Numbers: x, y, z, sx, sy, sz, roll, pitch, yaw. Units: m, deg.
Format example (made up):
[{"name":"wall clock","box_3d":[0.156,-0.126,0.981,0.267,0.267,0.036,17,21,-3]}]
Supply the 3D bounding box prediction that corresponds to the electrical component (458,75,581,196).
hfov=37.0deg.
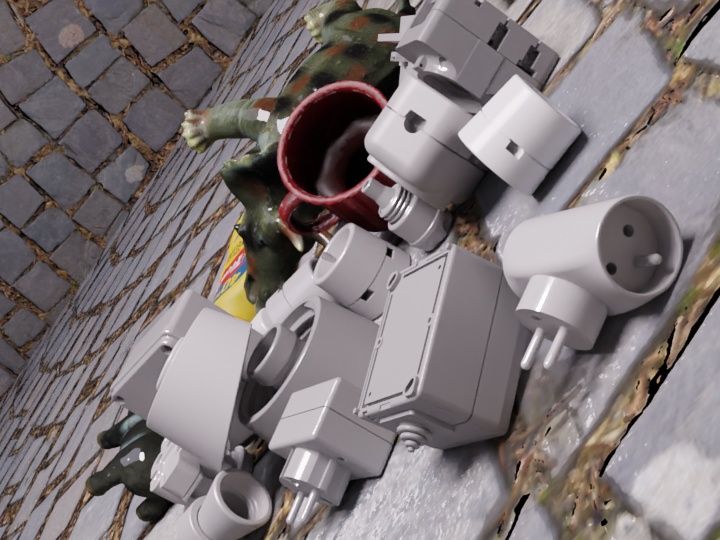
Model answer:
[{"name":"electrical component","box_3d":[0.092,-0.078,0.613,0.047,0.055,0.055,-49,18,15]}]

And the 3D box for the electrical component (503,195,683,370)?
[{"name":"electrical component","box_3d":[0.093,0.009,0.471,0.079,0.043,0.077,-62,17,-15]}]

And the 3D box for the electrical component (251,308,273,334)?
[{"name":"electrical component","box_3d":[-0.082,0.066,0.876,0.078,0.040,0.040,-50,18,24]}]

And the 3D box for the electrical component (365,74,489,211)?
[{"name":"electrical component","box_3d":[0.046,-0.077,0.680,0.059,0.054,0.095,-56,-22,9]}]

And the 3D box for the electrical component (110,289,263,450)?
[{"name":"electrical component","box_3d":[-0.121,0.084,0.836,0.109,0.109,0.056,-42,20,43]}]

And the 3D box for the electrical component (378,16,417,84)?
[{"name":"electrical component","box_3d":[0.064,-0.157,0.806,0.121,0.079,0.063,-136,50,-73]}]

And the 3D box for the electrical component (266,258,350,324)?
[{"name":"electrical component","box_3d":[-0.033,0.025,0.789,0.047,0.055,0.055,-48,19,19]}]

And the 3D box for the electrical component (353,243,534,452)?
[{"name":"electrical component","box_3d":[0.044,0.047,0.526,0.062,0.061,0.096,-30,39,58]}]

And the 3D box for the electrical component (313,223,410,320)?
[{"name":"electrical component","box_3d":[0.000,0.000,0.747,0.055,0.047,0.055,-51,18,23]}]

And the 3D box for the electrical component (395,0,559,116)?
[{"name":"electrical component","box_3d":[0.075,-0.139,0.711,0.055,0.089,0.050,-60,17,-6]}]

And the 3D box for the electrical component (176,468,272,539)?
[{"name":"electrical component","box_3d":[-0.091,0.165,0.715,0.055,0.045,0.045,-49,19,29]}]

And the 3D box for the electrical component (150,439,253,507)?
[{"name":"electrical component","box_3d":[-0.117,0.148,0.799,0.058,0.057,0.078,-56,17,8]}]

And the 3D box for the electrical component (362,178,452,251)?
[{"name":"electrical component","box_3d":[0.029,-0.040,0.712,0.035,0.061,0.035,-51,18,23]}]

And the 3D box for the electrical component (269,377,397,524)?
[{"name":"electrical component","box_3d":[-0.022,0.109,0.613,0.066,0.047,0.076,-28,34,60]}]

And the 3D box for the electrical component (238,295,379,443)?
[{"name":"electrical component","box_3d":[-0.040,0.067,0.718,0.108,0.060,0.108,-51,18,23]}]

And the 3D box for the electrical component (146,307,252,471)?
[{"name":"electrical component","box_3d":[-0.101,0.078,0.729,0.099,0.064,0.099,-154,90,-89]}]

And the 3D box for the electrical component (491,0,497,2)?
[{"name":"electrical component","box_3d":[0.107,-0.274,0.847,0.100,0.100,0.048,-44,9,40]}]
